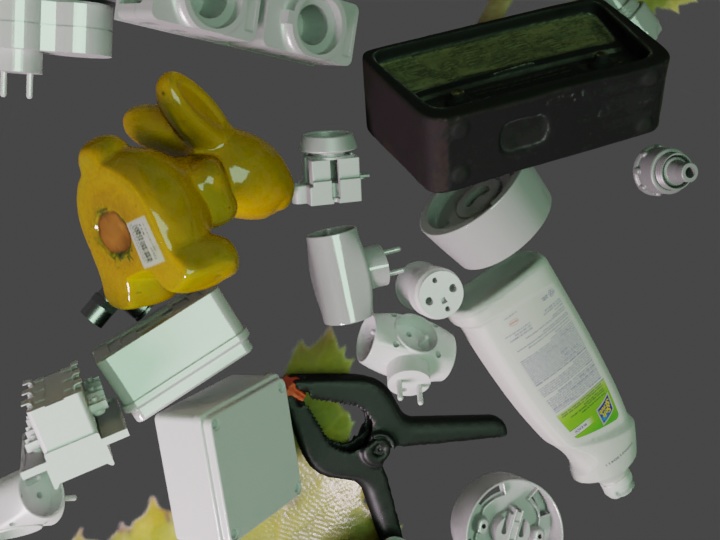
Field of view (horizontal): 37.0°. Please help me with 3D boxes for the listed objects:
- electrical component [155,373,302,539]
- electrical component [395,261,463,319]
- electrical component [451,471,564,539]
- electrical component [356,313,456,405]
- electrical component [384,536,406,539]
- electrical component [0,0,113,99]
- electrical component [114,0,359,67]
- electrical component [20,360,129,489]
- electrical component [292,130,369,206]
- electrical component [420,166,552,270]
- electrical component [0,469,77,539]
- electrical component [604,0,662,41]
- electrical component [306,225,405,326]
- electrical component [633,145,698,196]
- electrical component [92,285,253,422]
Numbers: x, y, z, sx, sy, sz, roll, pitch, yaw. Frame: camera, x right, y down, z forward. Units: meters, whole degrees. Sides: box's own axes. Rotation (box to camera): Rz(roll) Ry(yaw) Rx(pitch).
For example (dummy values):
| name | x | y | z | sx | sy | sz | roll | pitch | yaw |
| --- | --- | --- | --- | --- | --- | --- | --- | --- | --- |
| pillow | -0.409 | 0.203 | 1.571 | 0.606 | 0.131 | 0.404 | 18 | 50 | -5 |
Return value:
| name | x | y | z | sx | sy | sz | roll | pitch | yaw |
| --- | --- | --- | --- | --- | --- | --- | --- | --- | --- |
| electrical component | -0.104 | 0.150 | 0.867 | 0.109 | 0.056 | 0.108 | -25 | 109 | -57 |
| electrical component | 0.060 | 0.017 | 0.930 | 0.045 | 0.055 | 0.045 | -2 | 98 | -17 |
| electrical component | 0.133 | 0.236 | 0.978 | 0.099 | 0.064 | 0.099 | -2 | 98 | -18 |
| electrical component | 0.041 | 0.081 | 0.924 | 0.077 | 0.079 | 0.044 | 15 | 135 | -19 |
| electrical component | 0.003 | 0.263 | 0.938 | 0.079 | 0.043 | 0.077 | 34 | 119 | -5 |
| electrical component | -0.257 | -0.166 | 0.806 | 0.138 | 0.052 | 0.073 | 1 | 97 | -18 |
| electrical component | -0.082 | -0.222 | 0.812 | 0.186 | 0.060 | 0.105 | 4 | 97 | -43 |
| electrical component | -0.223 | 0.113 | 0.817 | 0.079 | 0.121 | 0.063 | -22 | 101 | -14 |
| electrical component | -0.026 | -0.086 | 0.895 | 0.066 | 0.048 | 0.055 | -7 | 106 | -17 |
| electrical component | 0.112 | -0.048 | 0.914 | 0.108 | 0.108 | 0.060 | -46 | 114 | -7 |
| electrical component | -0.260 | 0.184 | 0.846 | 0.079 | 0.077 | 0.044 | 12 | 57 | -55 |
| electrical component | 0.237 | -0.226 | 0.961 | 0.043 | 0.043 | 0.062 | -44 | 106 | -8 |
| electrical component | 0.000 | 0.000 | 0.915 | 0.079 | 0.043 | 0.077 | -14 | 101 | -16 |
| electrical component | 0.284 | -0.090 | 0.984 | 0.048 | 0.062 | 0.048 | -2 | 98 | -17 |
| electrical component | -0.149 | 0.063 | 0.858 | 0.113 | 0.078 | 0.057 | -33 | 103 | -11 |
